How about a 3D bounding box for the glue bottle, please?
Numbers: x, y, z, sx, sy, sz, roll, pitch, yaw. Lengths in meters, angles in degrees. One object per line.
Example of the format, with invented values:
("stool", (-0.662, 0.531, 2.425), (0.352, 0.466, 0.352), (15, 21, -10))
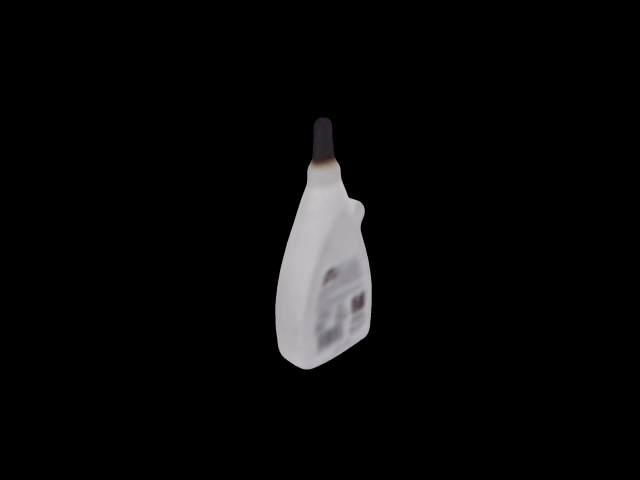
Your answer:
("glue bottle", (0.004, 0.001, 0.400), (0.078, 0.173, 0.037), (-21, 31, -40))
